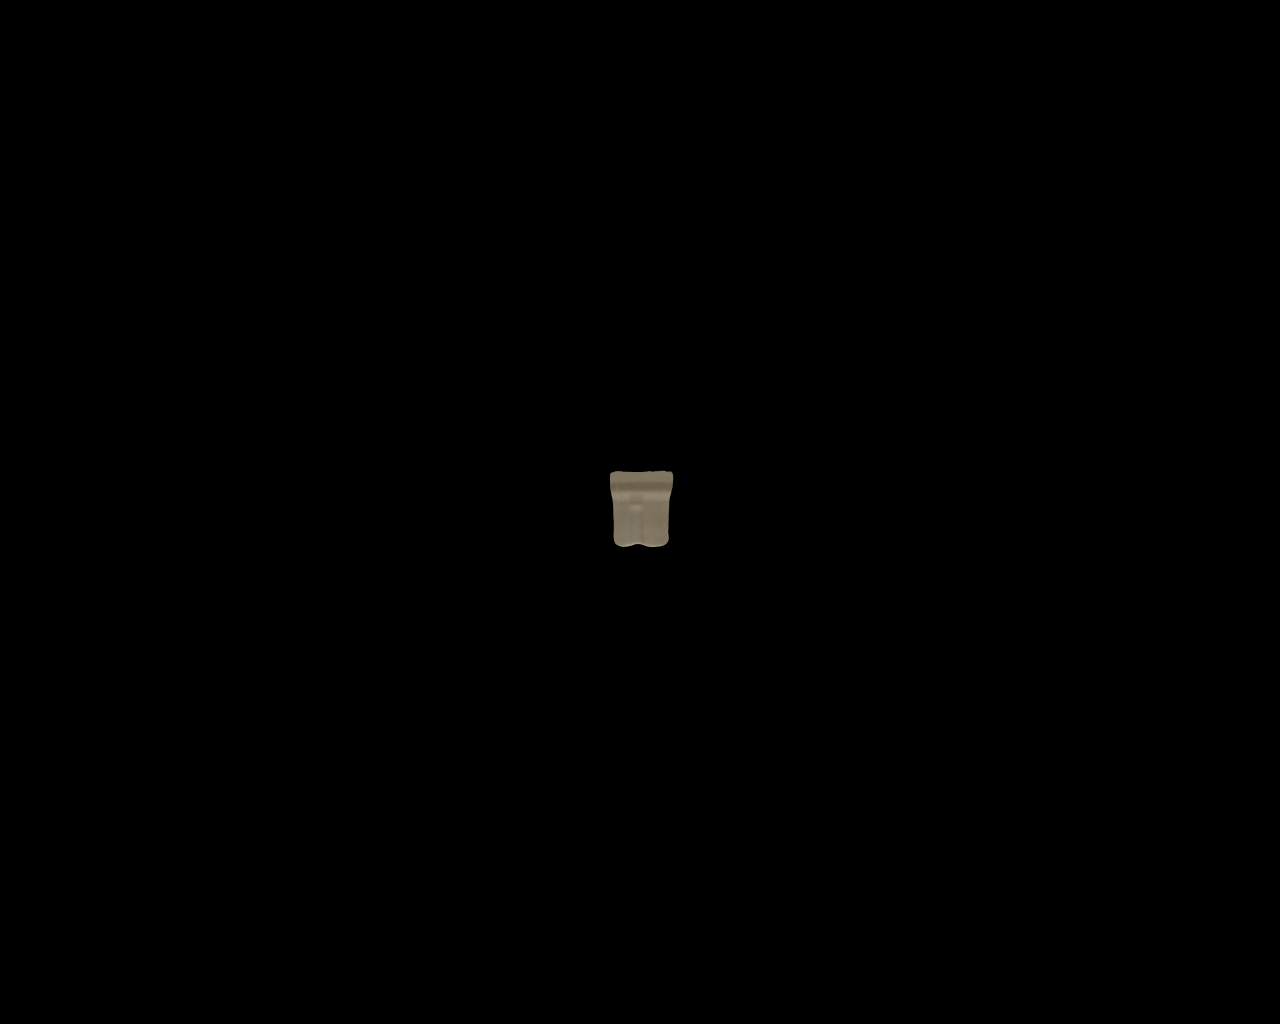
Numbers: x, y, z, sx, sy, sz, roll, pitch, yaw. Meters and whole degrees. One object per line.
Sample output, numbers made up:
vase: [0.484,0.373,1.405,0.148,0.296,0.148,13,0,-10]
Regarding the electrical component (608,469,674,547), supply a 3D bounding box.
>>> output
electrical component: [0.001,-0.003,0.650,0.040,0.046,0.040,0,0,0]
